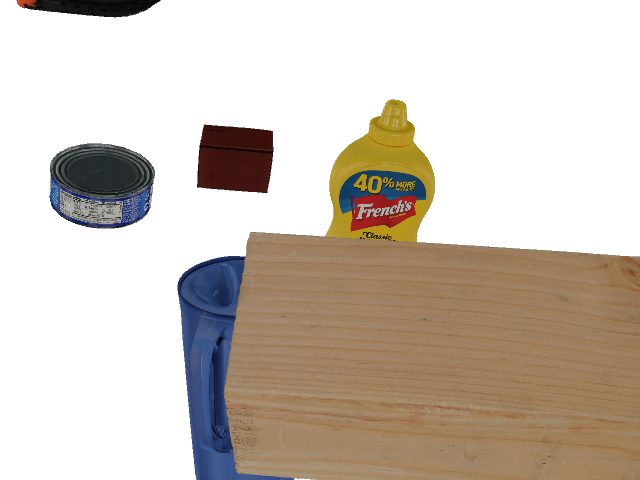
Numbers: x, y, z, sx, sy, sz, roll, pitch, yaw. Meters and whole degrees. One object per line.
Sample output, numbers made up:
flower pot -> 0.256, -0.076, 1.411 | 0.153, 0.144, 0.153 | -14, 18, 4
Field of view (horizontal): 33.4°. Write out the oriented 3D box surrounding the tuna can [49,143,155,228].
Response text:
tuna can -> -0.182, -0.046, 0.891 | 0.086, 0.034, 0.086 | 8, 33, -5

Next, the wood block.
wood block -> 0.064, 0.062, 0.512 | 0.206, 0.091, 0.090 | 4, -37, 4

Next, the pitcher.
pitcher -> -0.081, 0.150, 1.086 | 0.149, 0.243, 0.145 | -10, 27, -24

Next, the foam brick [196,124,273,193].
foam brick -> -0.090, -0.088, 1.139 | 0.078, 0.051, 0.053 | 5, 31, -3

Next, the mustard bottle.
mustard bottle -> 0.055, -0.038, 0.981 | 0.096, 0.192, 0.058 | 5, 29, -5

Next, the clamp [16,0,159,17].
clamp -> -0.100, -0.197, 0.701 | 0.210, 0.164, 0.036 | -33, -15, -10
